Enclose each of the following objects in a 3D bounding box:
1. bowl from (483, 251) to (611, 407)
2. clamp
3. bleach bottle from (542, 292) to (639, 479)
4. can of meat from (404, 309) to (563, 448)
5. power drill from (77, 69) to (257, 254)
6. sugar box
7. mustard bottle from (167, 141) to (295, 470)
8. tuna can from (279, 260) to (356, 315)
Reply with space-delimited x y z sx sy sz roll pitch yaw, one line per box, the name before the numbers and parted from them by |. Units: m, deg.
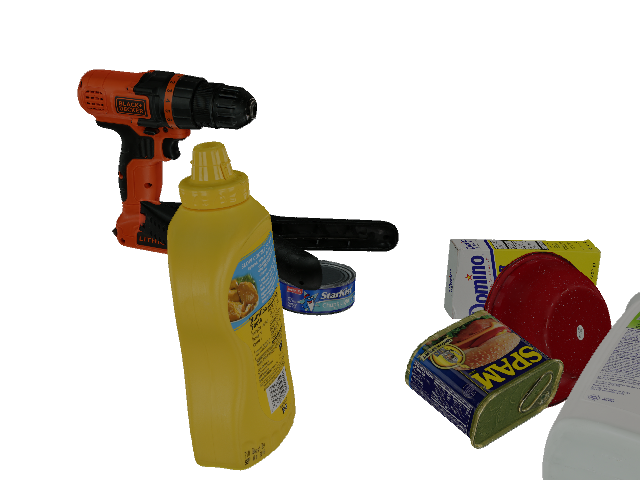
bowl | 0.240 0.091 1.072 0.161 0.162 0.055 0 -1 -32
clamp | -0.058 -0.002 0.842 0.210 0.036 0.164 9 13 17
bleach bottle | 0.224 0.087 0.671 0.103 0.068 0.250 17 29 25
can of meat | 0.132 0.110 0.874 0.101 0.057 0.084 -22 44 -33
power drill | -0.145 -0.077 1.060 0.185 0.188 0.057 10 30 19
sugar box | 0.242 0.047 1.287 0.176 0.093 0.048 -1 20 -8
mustard bottle | -0.055 0.035 0.647 0.058 0.192 0.096 2 21 20
tuna can | -0.006 0.049 1.125 0.086 0.034 0.086 1 17 -1
